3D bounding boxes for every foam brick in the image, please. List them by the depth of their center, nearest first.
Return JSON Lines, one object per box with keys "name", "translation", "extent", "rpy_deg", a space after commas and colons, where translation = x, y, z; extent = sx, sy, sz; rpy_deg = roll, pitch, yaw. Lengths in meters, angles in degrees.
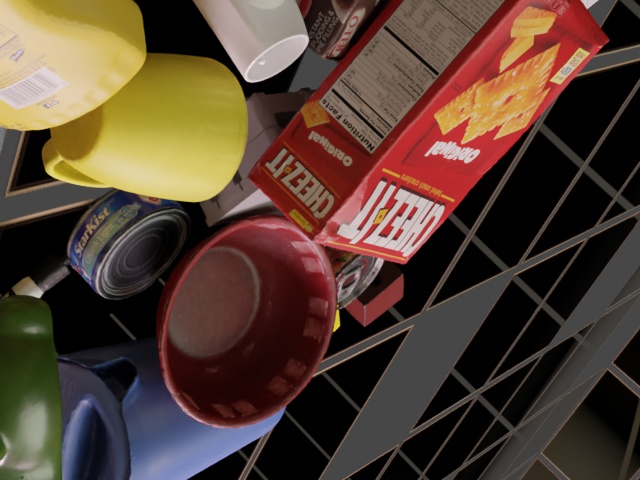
{"name": "foam brick", "translation": [0.038, 0.035, 1.043], "extent": [0.053, 0.078, 0.051], "rpy_deg": [-38, 157, -18]}

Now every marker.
{"name": "marker", "translation": [-0.214, 0.051, 0.710], "extent": [0.121, 0.020, 0.020], "rpy_deg": [-42, 157, -11]}

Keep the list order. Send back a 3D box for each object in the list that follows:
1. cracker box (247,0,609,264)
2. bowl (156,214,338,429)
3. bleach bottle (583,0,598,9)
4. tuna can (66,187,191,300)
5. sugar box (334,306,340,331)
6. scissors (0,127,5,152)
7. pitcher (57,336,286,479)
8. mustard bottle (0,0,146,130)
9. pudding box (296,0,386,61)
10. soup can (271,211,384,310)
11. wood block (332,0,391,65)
{"name": "cracker box", "translation": [0.077, -0.086, 0.684], "extent": [0.214, 0.072, 0.164], "rpy_deg": [-49, 157, 12]}
{"name": "bowl", "translation": [-0.064, 0.054, 0.790], "extent": [0.161, 0.055, 0.162], "rpy_deg": [-15, 113, -38]}
{"name": "bleach bottle", "translation": [0.147, -0.185, 0.894], "extent": [0.250, 0.068, 0.102], "rpy_deg": [-40, 150, -8]}
{"name": "tuna can", "translation": [-0.133, 0.000, 0.749], "extent": [0.086, 0.034, 0.086], "rpy_deg": [-37, 155, -21]}
{"name": "sugar box", "translation": [-0.029, 0.058, 1.008], "extent": [0.093, 0.048, 0.176], "rpy_deg": [-39, 157, -17]}
{"name": "scissors", "translation": [-0.163, -0.087, 0.579], "extent": [0.201, 0.016, 0.096], "rpy_deg": [-40, 158, -15]}
{"name": "pitcher", "translation": [-0.136, 0.145, 0.872], "extent": [0.242, 0.149, 0.145], "rpy_deg": [-10, 95, -59]}
{"name": "mustard bottle", "translation": [-0.167, -0.109, 0.452], "extent": [0.096, 0.058, 0.191], "rpy_deg": [-19, 157, 24]}
{"name": "pudding box", "translation": [0.006, -0.176, 0.627], "extent": [0.039, 0.090, 0.114], "rpy_deg": [-11, 138, -57]}
{"name": "soup can", "translation": [-0.006, 0.001, 0.880], "extent": [0.068, 0.102, 0.068], "rpy_deg": [-37, 155, -21]}
{"name": "wood block", "translation": [0.058, -0.154, 0.753], "extent": [0.090, 0.091, 0.205], "rpy_deg": [-50, 157, 12]}
